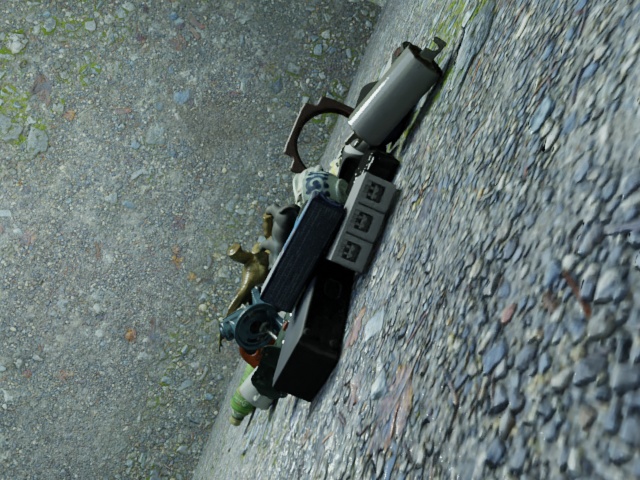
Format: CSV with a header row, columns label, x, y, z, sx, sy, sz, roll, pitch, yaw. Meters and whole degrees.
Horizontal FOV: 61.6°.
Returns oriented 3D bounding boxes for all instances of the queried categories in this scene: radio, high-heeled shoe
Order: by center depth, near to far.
label,x,y,z,sx,sy,sz,roll,pitch,yaw
radio,-0.007,0.138,0.902,0.230,0.073,0.131,-77,12,-50
high-heeled shoe,0.069,-0.113,1.114,0.248,0.086,0.145,114,174,-70

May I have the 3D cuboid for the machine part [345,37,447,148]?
label,x,y,z,sx,sy,sz,roll,pitch,yaw
machine part,0.128,-0.247,0.932,0.243,0.079,0.079,-47,16,32

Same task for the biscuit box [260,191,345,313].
label,x,y,z,sx,sy,sz,roll,pitch,yaw
biscuit box,-0.030,0.019,0.903,0.202,0.063,0.059,-61,8,13

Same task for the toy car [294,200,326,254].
label,x,y,z,sx,sy,sz,roll,pitch,yaw
toy car,0.014,0.008,1.000,0.109,0.103,0.161,-67,-31,-51

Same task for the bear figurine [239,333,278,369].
label,x,y,z,sx,sy,sz,roll,pitch,yaw
bear figurine,-0.136,0.272,1.442,0.120,0.132,0.196,-64,-11,12

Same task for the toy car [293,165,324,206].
label,x,y,z,sx,sy,sz,roll,pitch,yaw
toy car,-0.022,-0.094,1.179,0.074,0.056,0.202,-20,43,18

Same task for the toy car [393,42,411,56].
label,x,y,z,sx,sy,sz,roll,pitch,yaw
toy car,0.178,-0.392,1.305,0.202,0.053,0.089,-69,10,-25

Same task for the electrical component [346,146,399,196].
label,x,y,z,sx,sy,sz,roll,pitch,yaw
electrical component,0.090,-0.102,0.991,0.115,0.058,0.134,-84,19,-76

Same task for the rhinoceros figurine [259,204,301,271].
label,x,y,z,sx,sy,sz,roll,pitch,yaw
rhinoceros figurine,-0.066,0.018,1.068,0.112,0.073,0.190,31,117,53

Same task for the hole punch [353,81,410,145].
label,x,y,z,sx,sy,sz,roll,pitch,yaw
hole punch,0.139,-0.254,1.065,0.116,0.092,0.142,-4,55,46

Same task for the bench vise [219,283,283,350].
label,x,y,z,sx,sy,sz,roll,pitch,yaw
bench vise,-0.115,0.196,1.288,0.241,0.224,0.128,29,128,51

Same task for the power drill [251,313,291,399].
label,x,y,z,sx,sy,sz,roll,pitch,yaw
power drill,-0.059,0.191,1.038,0.207,0.086,0.231,-74,6,-70

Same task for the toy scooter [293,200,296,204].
label,x,y,z,sx,sy,sz,roll,pitch,yaw
toy scooter,-0.049,-0.054,1.368,0.183,0.075,0.135,-59,0,27

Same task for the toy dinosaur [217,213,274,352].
label,x,y,z,sx,sy,sz,roll,pitch,yaw
toy dinosaur,-0.155,0.082,1.455,0.471,0.105,0.198,-50,-47,-32

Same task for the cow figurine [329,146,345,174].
label,x,y,z,sx,sy,sz,roll,pitch,yaw
cow figurine,0.074,-0.203,1.455,0.098,0.068,0.167,-58,11,26

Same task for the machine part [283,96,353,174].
label,x,y,z,sx,sy,sz,roll,pitch,yaw
machine part,0.025,-0.237,1.338,0.087,0.201,0.201,-106,39,-84

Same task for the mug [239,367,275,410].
label,x,y,z,sx,sy,sz,roll,pitch,yaw
mug,-0.121,0.313,1.198,0.107,0.081,0.109,-58,0,-1
